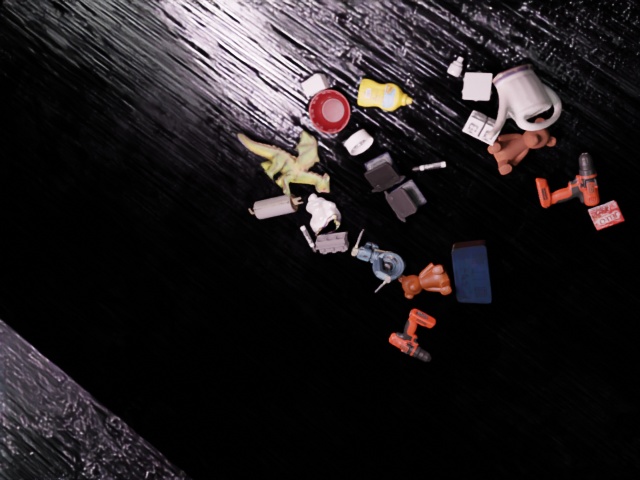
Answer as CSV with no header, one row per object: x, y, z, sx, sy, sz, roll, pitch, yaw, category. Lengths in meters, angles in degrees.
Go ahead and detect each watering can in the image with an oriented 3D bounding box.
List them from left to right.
0.626,-0.444,1.644,0.226,0.350,0.102,66,156,12,watering can

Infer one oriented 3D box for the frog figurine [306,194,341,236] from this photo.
0.006,-0.103,2.053,0.162,0.123,0.135,57,131,35,frog figurine

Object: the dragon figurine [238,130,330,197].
-0.116,-0.329,2.031,0.242,0.123,0.409,-40,93,7,dragon figurine
